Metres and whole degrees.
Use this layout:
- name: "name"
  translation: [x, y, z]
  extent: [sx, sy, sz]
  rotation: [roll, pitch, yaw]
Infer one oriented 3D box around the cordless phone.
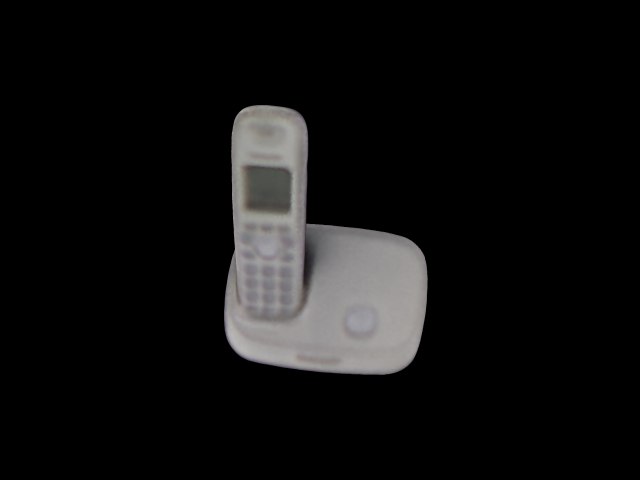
- name: "cordless phone"
  translation: [0.004, 0.001, 0.400]
  extent: [0.147, 0.185, 0.094]
  rotation: [3, 33, 5]
